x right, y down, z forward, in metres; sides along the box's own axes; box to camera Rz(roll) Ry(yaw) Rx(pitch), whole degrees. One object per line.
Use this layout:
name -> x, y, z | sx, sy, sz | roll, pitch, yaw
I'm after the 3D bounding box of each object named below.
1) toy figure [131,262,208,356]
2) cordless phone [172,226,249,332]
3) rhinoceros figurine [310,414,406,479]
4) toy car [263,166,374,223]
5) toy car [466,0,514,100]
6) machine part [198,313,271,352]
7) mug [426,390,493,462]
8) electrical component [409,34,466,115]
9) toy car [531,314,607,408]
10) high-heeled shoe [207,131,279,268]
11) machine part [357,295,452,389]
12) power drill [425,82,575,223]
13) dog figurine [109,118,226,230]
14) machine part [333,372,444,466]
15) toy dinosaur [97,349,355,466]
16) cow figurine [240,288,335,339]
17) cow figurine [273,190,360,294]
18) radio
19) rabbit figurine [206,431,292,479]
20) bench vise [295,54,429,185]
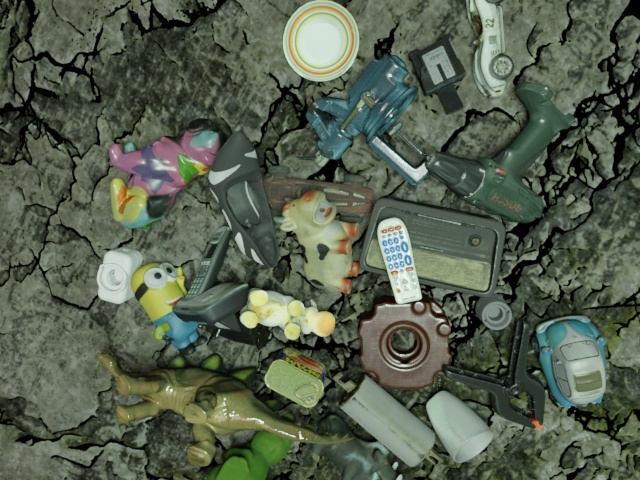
toy figure -> -0.280, 0.126, 0.982 | 0.089, 0.082, 0.180 | -25, 95, 15
cordless phone -> -0.170, 0.059, 0.924 | 0.088, 0.147, 0.184 | 27, 70, -32
rhinoceros figurine -> 0.070, 0.400, 0.987 | 0.190, 0.073, 0.112 | 40, 89, 2
toy car -> -0.008, -0.078, 0.941 | 0.202, 0.053, 0.089 | 8, 95, 7
toy car -> 0.270, -0.329, 0.864 | 0.056, 0.073, 0.201 | -6, 96, 4
machine part -> -0.157, 0.154, 0.990 | 0.139, 0.039, 0.084 | 21, 95, 16
mug -> 0.244, 0.319, 0.943 | 0.081, 0.109, 0.107 | -51, 46, 15
electrical component -> 0.201, -0.269, 0.894 | 0.075, 0.048, 0.119 | -21, 93, 10
toy car -> 0.429, 0.214, 0.902 | 0.109, 0.103, 0.161 | -11, 94, 9
high-heeled shoe -> -0.111, -0.055, 0.885 | 0.086, 0.248, 0.145 | -32, 69, -24
machine part -> 0.149, 0.181, 0.953 | 0.179, 0.056, 0.179 | 1, 98, 7
power drill -> 0.296, -0.142, 0.849 | 0.232, 0.086, 0.207 | 31, 87, -26
dog figurine -> -0.246, -0.113, 0.938 | 0.219, 0.108, 0.191 | 0, 96, 4
machine part -> 0.120, 0.322, 0.964 | 0.243, 0.079, 0.079 | 39, 100, 0
toy dinosaur -> -0.177, 0.280, 0.927 | 0.472, 0.198, 0.105 | 21, 109, 14
cow figurine -> -0.059, 0.131, 0.961 | 0.167, 0.098, 0.068 | 17, 91, -14
cow figurine -> -0.002, -0.003, 0.901 | 0.127, 0.085, 0.194 | 8, 136, 16
radio -> 0.191, 0.007, 0.916 | 0.230, 0.073, 0.131 | 12, 99, 5
rabbit figurine -> -0.117, 0.414, 0.978 | 0.121, 0.170, 0.159 | 48, 141, 1
bench vise -> 0.099, -0.170, 0.885 | 0.240, 0.129, 0.223 | 43, 103, 4
